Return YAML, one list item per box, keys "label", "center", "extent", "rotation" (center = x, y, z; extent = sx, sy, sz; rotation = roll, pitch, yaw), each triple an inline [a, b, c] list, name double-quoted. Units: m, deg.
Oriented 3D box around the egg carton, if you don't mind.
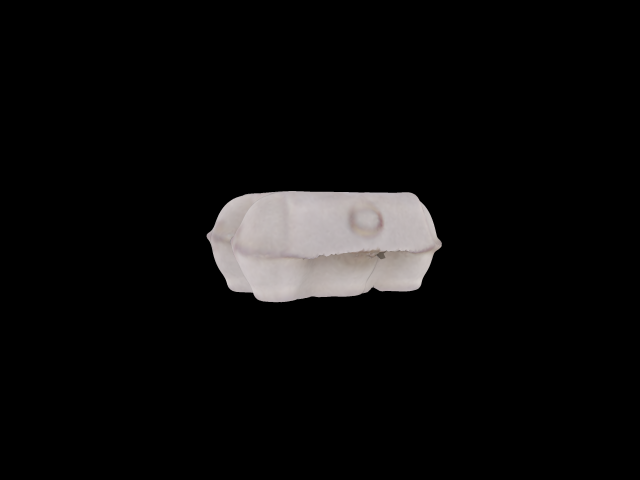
- label: "egg carton"
  center: [0.004, 0.001, 0.400]
  extent: [0.151, 0.069, 0.107]
  rotation: [-2, 3, -30]
